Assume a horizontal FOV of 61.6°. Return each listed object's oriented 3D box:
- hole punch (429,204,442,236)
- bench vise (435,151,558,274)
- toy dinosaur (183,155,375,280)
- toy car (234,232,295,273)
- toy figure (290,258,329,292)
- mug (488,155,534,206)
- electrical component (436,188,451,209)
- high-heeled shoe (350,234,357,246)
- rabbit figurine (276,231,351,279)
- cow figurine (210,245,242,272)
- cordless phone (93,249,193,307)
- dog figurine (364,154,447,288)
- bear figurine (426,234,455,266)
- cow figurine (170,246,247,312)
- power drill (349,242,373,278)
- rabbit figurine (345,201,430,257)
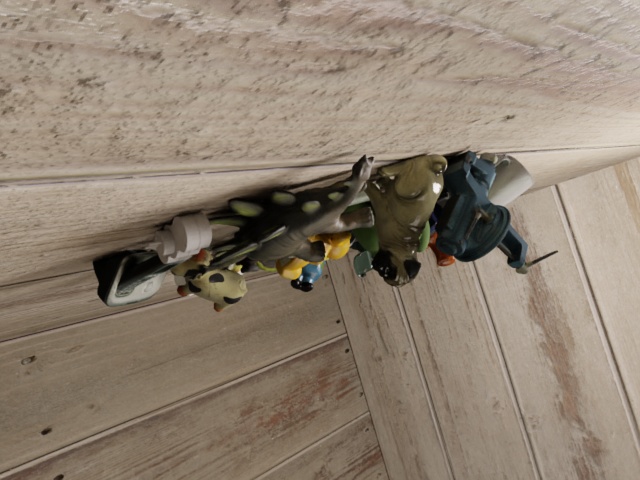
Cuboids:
[{"bbox_3d":[0.198,-0.057,1.113,0.116,0.142,0.092,-35,167,32],"label":"hole punch"},{"bbox_3d":[0.296,-0.035,0.948,0.129,0.240,0.224,-30,-153,46],"label":"bench vise"},{"bbox_3d":[-0.074,-0.015,0.850,0.198,0.105,0.471,-4,160,-35],"label":"toy dinosaur"},{"bbox_3d":[-0.100,0.007,1.061,0.202,0.089,0.053,-22,169,41],"label":"toy car"},{"bbox_3d":[-0.023,0.033,1.242,0.082,0.180,0.089,32,152,-27],"label":"toy figure"},{"bbox_3d":[0.370,-0.116,1.108,0.107,0.081,0.109,-43,138,5],"label":"mug"},{"bbox_3d":[0.279,-0.084,1.075,0.119,0.075,0.048,26,150,-29],"label":"electrical component"},{"bbox_3d":[0.093,-0.039,1.321,0.145,0.086,0.249,-25,178,-19],"label":"high-heeled shoe"},{"bbox_3d":[-0.002,-0.003,1.142,0.173,0.122,0.162,7,140,-40],"label":"rabbit figurine"},{"bbox_3d":[-0.220,0.060,1.220,0.068,0.098,0.167,5,163,-42],"label":"cow figurine"},{"bbox_3d":[-0.289,0.047,0.951,0.184,0.088,0.146,-22,173,18],"label":"cordless phone"},{"bbox_3d":[0.153,-0.028,0.880,0.121,0.190,0.172,-13,173,-36],"label":"dog figurine"},{"bbox_3d":[0.198,-0.007,1.225,0.196,0.120,0.132,-8,-141,-5],"label":"bear figurine"},{"bbox_3d":[-0.230,0.073,1.098,0.127,0.085,0.194,-24,139,31],"label":"cow figurine"},{"bbox_3d":[0.087,0.019,1.468,0.232,0.085,0.207,-22,-153,-10],"label":"power drill"},{"bbox_3d":[0.145,-0.049,1.029,0.170,0.159,0.121,-35,158,25],"label":"rabbit figurine"}]
